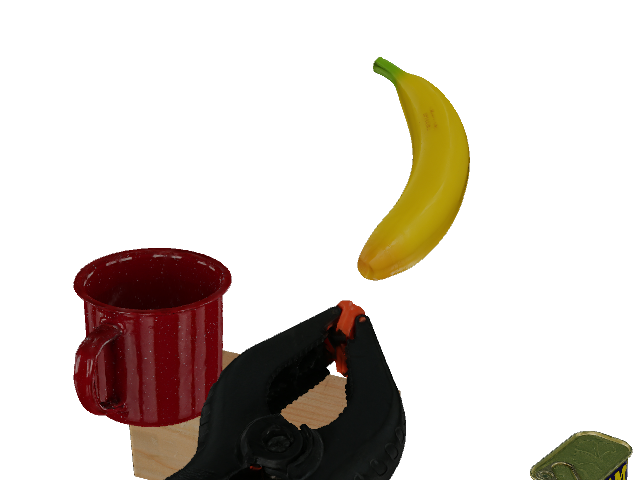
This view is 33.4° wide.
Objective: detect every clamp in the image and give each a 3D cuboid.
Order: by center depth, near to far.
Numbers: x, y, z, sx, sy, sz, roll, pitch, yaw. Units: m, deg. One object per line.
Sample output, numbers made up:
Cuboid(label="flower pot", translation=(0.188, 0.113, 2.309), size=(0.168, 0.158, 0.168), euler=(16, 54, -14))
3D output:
Cuboid(label="clamp", translation=(-0.008, 0.092, 0.388), size=(0.120, 0.039, 0.171), euler=(25, 49, 18))

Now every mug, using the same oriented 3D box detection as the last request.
Cuboid(label="mug", translation=(-0.106, 0.063, 0.638), size=(0.093, 0.081, 0.117), euler=(11, 24, 22))

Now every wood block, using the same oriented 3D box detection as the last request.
Cuboid(label="wood block", translation=(-0.045, 0.161, 0.891), size=(0.206, 0.090, 0.090), euler=(11, 36, 14))

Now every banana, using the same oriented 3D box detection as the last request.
Cuboid(label="banana", translation=(0.063, -0.045, 0.696), size=(0.069, 0.197, 0.037), euler=(5, -43, 1))

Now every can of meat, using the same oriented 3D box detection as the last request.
Cuboid(label="can of meat", translation=(0.230, 0.230, 0.942), size=(0.058, 0.084, 0.101), euler=(14, 26, 41))
